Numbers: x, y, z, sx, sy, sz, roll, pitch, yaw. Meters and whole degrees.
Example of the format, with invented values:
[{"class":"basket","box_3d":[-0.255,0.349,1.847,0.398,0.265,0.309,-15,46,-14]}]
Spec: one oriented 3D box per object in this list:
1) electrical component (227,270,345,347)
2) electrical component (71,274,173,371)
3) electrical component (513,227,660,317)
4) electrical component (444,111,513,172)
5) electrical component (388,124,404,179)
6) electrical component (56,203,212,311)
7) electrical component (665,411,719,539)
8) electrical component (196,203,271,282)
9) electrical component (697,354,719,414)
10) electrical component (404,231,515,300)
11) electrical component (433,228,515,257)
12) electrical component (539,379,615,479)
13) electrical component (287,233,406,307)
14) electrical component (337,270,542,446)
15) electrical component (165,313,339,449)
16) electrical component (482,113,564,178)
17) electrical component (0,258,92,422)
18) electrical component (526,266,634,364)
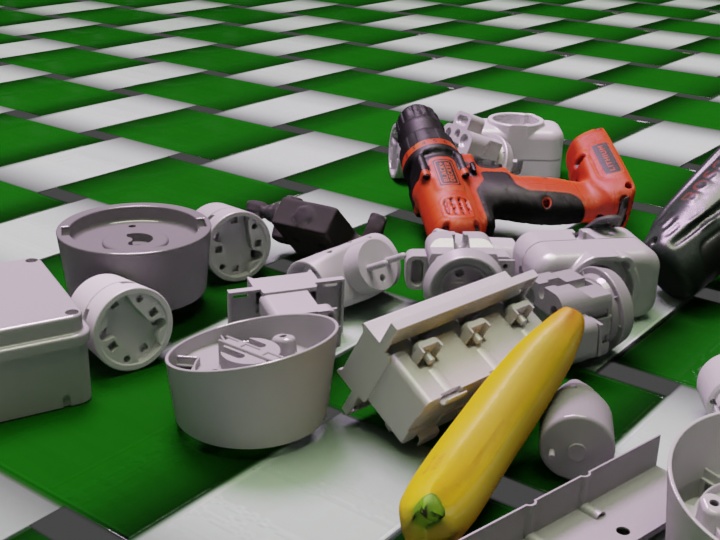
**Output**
[{"class":"electrical component","box_3d":[-0.045,0.034,0.715,0.081,0.042,0.064,-8,27,-19]},{"class":"electrical component","box_3d":[-0.157,0.032,0.697,0.055,0.055,0.047,-15,24,-35]},{"class":"electrical component","box_3d":[0.165,0.005,0.781,0.095,0.053,0.059,-3,22,-10]},{"class":"electrical component","box_3d":[0.110,-0.107,1.037,0.057,0.078,0.058,14,12,-32]},{"class":"electrical component","box_3d":[0.057,-0.119,1.084,0.047,0.055,0.055,1,22,-10]},{"class":"electrical component","box_3d":[-0.160,-0.003,0.772,0.108,0.060,0.108,1,22,-1]},{"class":"electrical component","box_3d":[0.189,0.115,0.492,0.099,0.064,0.099,2,21,-1]},{"class":"electrical component","box_3d":[-0.105,-0.024,0.837,0.055,0.055,0.047,-12,22,-30]},{"class":"electrical component","box_3d":[0.220,0.078,0.619,0.040,0.040,0.078,3,22,5]},{"class":"electrical component","box_3d":[0.073,0.006,0.769,0.078,0.058,0.057,0,19,-2]},{"class":"electrical component","box_3d":[0.088,-0.009,0.829,0.065,0.044,0.044,2,21,-10]},{"class":"electrical component","box_3d":[0.121,0.084,0.600,0.040,0.040,0.078,5,22,8]},{"class":"electrical component","box_3d":[0.000,0.000,0.772,0.077,0.043,0.079,-22,3,-41]},{"class":"electrical component","box_3d":[0.057,0.051,0.636,0.121,0.078,0.063,-18,58,-40]},{"class":"electrical component","box_3d":[-0.062,0.058,0.621,0.099,0.064,0.099,1,22,0]},{"class":"electrical component","box_3d":[0.157,-0.125,1.097,0.095,0.059,0.053,2,22,2]},{"class":"electrical component","box_3d":[-0.218,0.040,0.666,0.078,0.057,0.113,-11,25,-28]},{"class":"electrical component","box_3d":[0.144,0.029,0.716,0.057,0.058,0.078,-12,25,-23]}]
